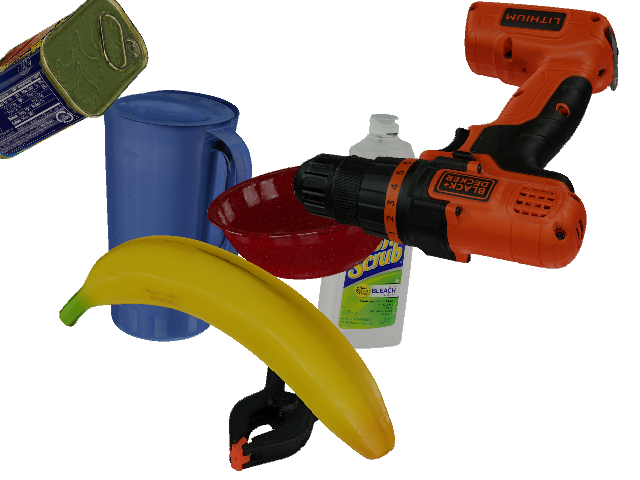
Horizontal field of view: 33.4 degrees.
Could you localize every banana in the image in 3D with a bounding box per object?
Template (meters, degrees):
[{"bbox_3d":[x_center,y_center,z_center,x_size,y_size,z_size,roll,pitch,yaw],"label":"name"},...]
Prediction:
[{"bbox_3d":[-0.044,0.042,0.540,0.198,0.070,0.037,21,25,22],"label":"banana"}]

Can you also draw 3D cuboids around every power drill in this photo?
[{"bbox_3d":[0.095,-0.070,0.671,0.185,0.187,0.057,14,-33,26],"label":"power drill"}]

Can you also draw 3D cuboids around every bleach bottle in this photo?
[{"bbox_3d":[0.050,-0.010,1.150,0.102,0.251,0.068,0,18,-14],"label":"bleach bottle"}]

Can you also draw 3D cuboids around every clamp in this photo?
[{"bbox_3d":[-0.040,0.158,1.037,0.120,0.039,0.171,21,33,36],"label":"clamp"}]

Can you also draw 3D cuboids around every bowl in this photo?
[{"bbox_3d":[-0.007,-0.012,0.864,0.162,0.055,0.162,-8,22,3],"label":"bowl"}]

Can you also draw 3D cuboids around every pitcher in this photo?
[{"bbox_3d":[-0.148,-0.022,1.077,0.145,0.243,0.149,3,22,-7],"label":"pitcher"}]

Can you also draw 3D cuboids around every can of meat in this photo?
[{"bbox_3d":[-0.172,-0.105,0.690,0.084,0.057,0.102,-22,25,30],"label":"can of meat"}]
